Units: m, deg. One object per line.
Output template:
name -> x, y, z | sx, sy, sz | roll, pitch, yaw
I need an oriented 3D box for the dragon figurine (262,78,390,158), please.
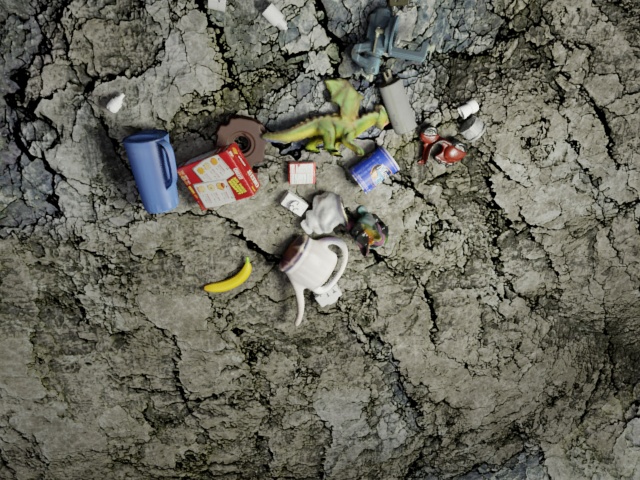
dragon figurine -> 0.034, -0.392, 1.637 | 0.410, 0.122, 0.242 | 9, 93, -17

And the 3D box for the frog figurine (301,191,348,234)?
frog figurine -> 0.005, -0.087, 1.734 | 0.159, 0.122, 0.138 | -16, 82, 6

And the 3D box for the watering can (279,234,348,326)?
watering can -> -0.050, 0.124, 1.803 | 0.222, 0.105, 0.347 | 35, 92, -21
